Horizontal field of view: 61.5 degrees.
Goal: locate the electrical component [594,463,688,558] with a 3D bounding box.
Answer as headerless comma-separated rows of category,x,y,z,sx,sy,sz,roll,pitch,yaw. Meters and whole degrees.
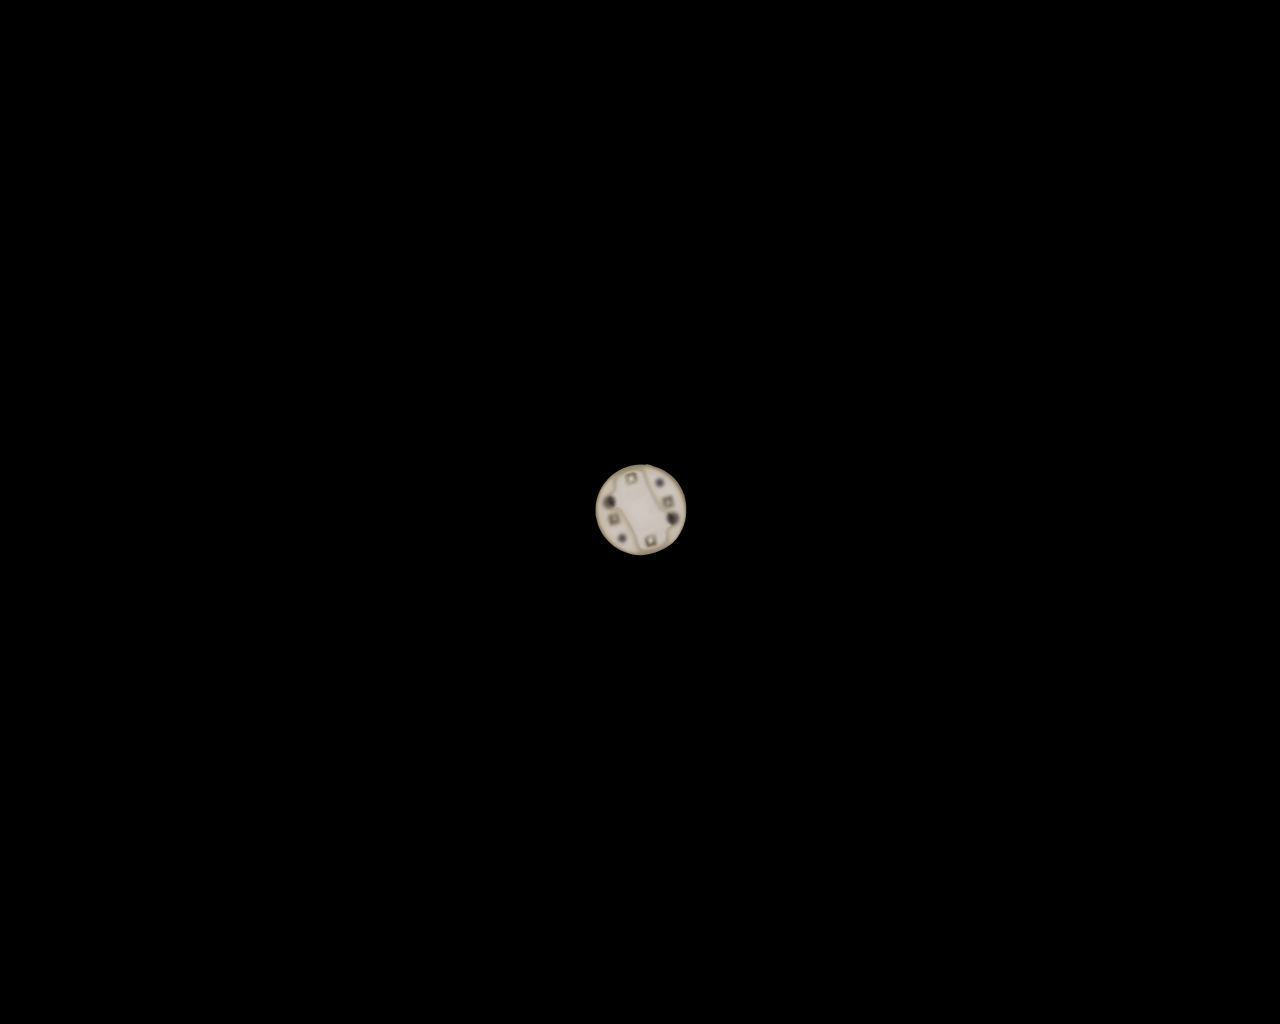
electrical component,0.001,-0.003,0.650,0.055,0.055,0.047,0,4,0
